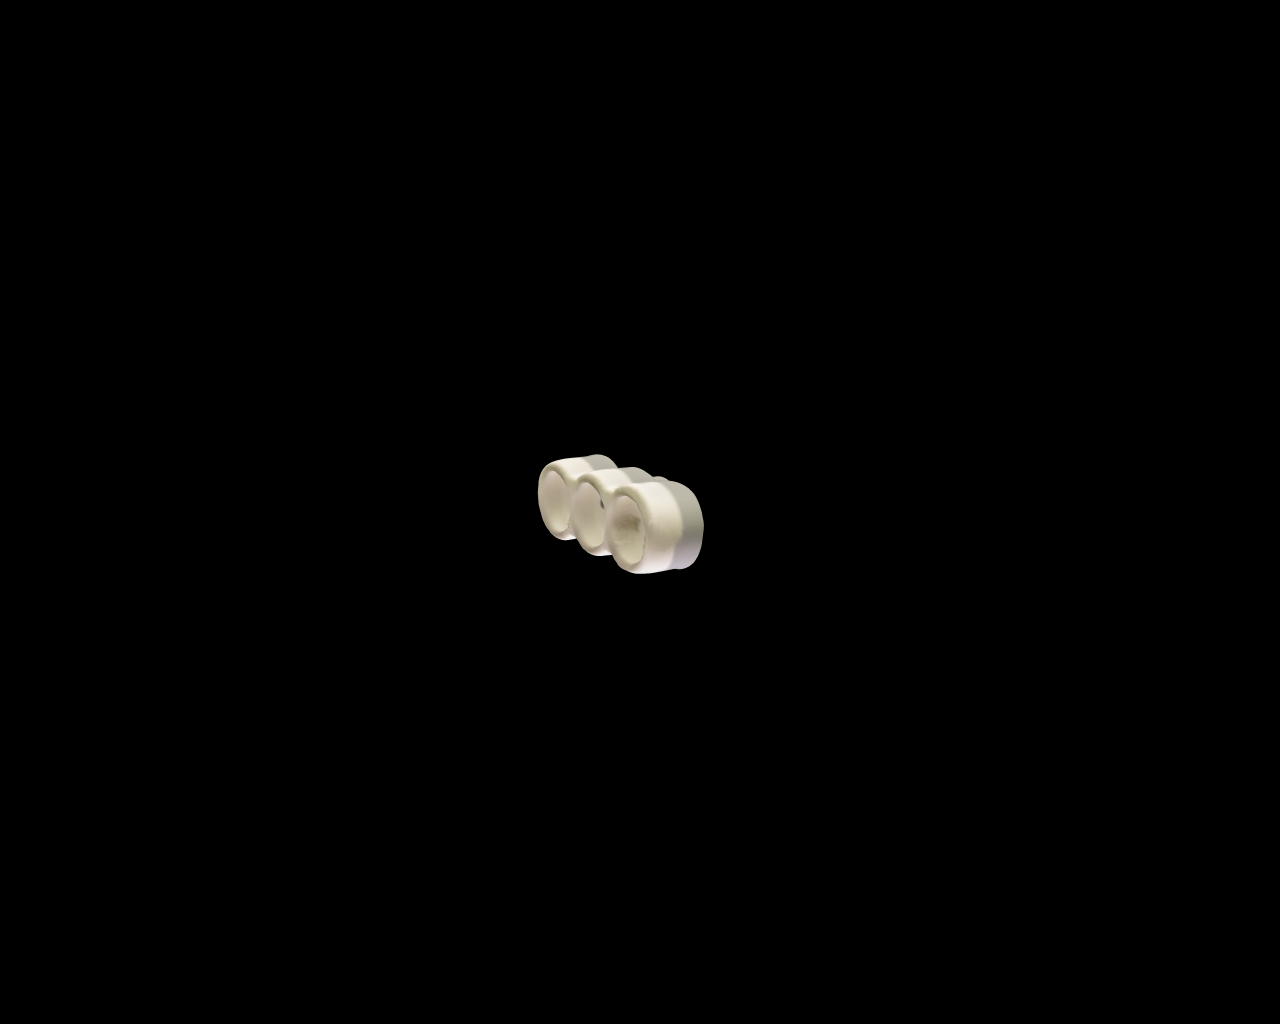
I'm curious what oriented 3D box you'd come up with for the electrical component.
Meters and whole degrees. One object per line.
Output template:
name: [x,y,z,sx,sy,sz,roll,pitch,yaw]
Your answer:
electrical component: [0.001,-0.003,0.650,0.074,0.052,0.138,-8,16,-31]
